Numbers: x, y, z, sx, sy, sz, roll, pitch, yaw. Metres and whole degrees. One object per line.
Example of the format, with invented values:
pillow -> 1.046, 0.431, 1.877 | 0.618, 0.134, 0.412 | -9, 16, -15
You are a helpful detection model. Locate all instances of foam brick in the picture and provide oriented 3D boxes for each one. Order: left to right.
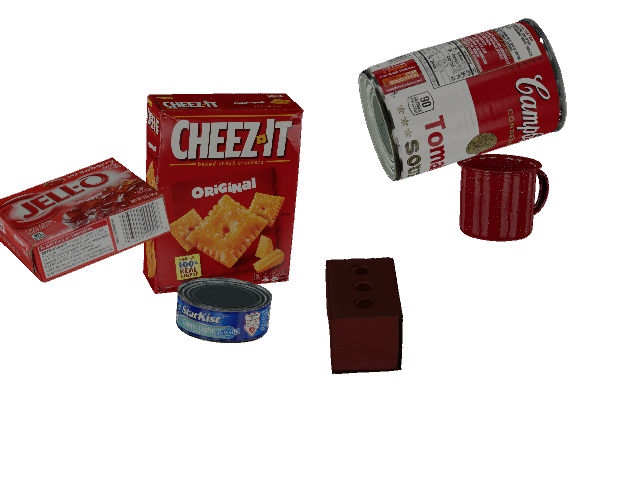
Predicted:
foam brick -> 0.031, 0.054, 0.784 | 0.053, 0.051, 0.078 | -3, 32, -1

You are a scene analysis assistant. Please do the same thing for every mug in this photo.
mug -> 0.208, -0.049, 1.197 | 0.117, 0.081, 0.093 | -10, 19, -30

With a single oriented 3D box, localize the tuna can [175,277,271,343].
tuna can -> -0.088, 0.063, 0.964 | 0.086, 0.034, 0.086 | 6, 16, -2

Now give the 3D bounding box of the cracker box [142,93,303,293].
cracker box -> -0.111, -0.053, 1.197 | 0.164, 0.214, 0.072 | -4, 25, -22

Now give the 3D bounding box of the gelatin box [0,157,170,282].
gelatin box -> -0.149, -0.015, 0.655 | 0.089, 0.030, 0.073 | -24, 34, -27

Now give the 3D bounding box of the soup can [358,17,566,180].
soup can -> 0.080, -0.081, 0.614 | 0.102, 0.068, 0.068 | -18, 1, -4
